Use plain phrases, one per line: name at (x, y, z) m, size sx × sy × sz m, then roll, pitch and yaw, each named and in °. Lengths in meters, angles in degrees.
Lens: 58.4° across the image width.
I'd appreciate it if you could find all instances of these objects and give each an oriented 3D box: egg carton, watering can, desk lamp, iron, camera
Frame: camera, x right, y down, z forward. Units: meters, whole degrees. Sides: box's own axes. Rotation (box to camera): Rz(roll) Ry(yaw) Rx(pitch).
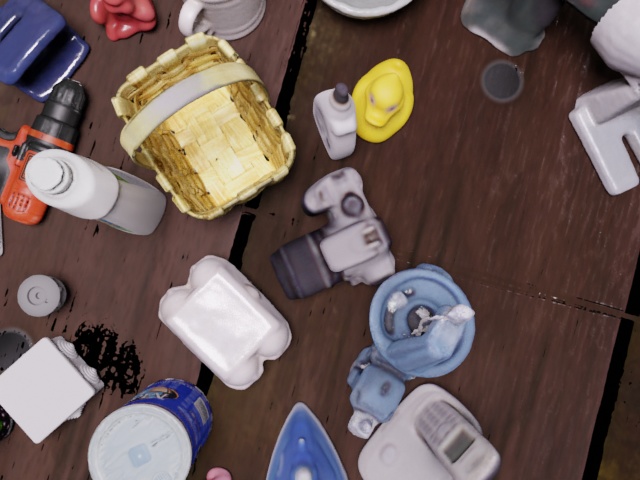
egg carton at (-0.111, 0.097, 0.682) m, size 0.150 × 0.069 × 0.107 m, roll 44°, pitch 87°, yaw 0°
watering can at (-0.117, -0.316, 0.638) m, size 0.101 × 0.194 × 0.173 m, roll 2°, pitch 87°, yaw -2°
desk lamp at (0.378, -0.173, 0.641) m, size 0.118 × 0.213 × 0.203 m, roll -27°, pitch 89°, yaw -3°
iron at (-0.014, 0.326, 0.640) m, size 0.118 × 0.141 × 0.258 m, roll -6°, pitch 88°, yaw -2°
camera at (0.006, 0.002, 0.675) m, size 0.137 × 0.100 × 0.143 m, roll -24°, pitch 88°, yaw -3°

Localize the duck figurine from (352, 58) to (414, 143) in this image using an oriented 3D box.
duck figurine at (0.079, -0.176, 0.693) m, size 0.077 × 0.086 × 0.105 m, roll 24°, pitch 87°, yaw -1°

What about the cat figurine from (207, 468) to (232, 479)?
cat figurine at (-0.168, 0.314, 0.646) m, size 0.128 × 0.117 × 0.067 m, roll -7°, pitch 88°, yaw -2°

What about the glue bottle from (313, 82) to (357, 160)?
glue bottle at (0.020, -0.143, 0.646) m, size 0.037 × 0.173 × 0.078 m, roll -19°, pitch 88°, yaw -2°

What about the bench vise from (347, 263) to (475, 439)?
bench vise at (0.106, 0.126, 0.614) m, size 0.121 × 0.219 × 0.207 m, roll 13°, pitch 87°, yaw -1°

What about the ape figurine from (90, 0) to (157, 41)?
ape figurine at (-0.236, -0.285, 0.683) m, size 0.078 × 0.092 × 0.076 m, roll 23°, pitch 87°, yaw -1°

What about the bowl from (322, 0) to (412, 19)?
bowl at (0.055, -0.343, 0.705) m, size 0.167 × 0.074 × 0.167 m, roll 0°, pitch 87°, yaw -2°

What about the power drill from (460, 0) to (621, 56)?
power drill at (0.234, -0.295, 0.643) m, size 0.229 × 0.208 × 0.076 m, roll 31°, pitch 87°, yaw 0°

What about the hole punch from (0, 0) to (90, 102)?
hole punch at (-0.352, -0.234, 0.677) m, size 0.101 × 0.091 × 0.109 m, roll 38°, pitch 87°, yaw 0°

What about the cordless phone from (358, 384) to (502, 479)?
cordless phone at (0.120, 0.246, 0.627) m, size 0.094 × 0.185 × 0.147 m, roll 40°, pitch 87°, yaw 0°
